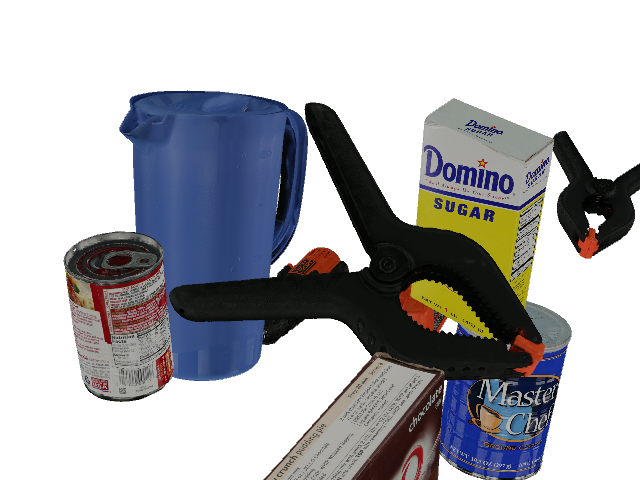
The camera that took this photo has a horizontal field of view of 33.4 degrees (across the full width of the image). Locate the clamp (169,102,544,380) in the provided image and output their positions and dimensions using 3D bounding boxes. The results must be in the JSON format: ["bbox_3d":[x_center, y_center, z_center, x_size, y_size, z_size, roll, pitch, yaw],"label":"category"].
[{"bbox_3d":[0.028,0.027,0.626,0.210,0.164,0.036,35,-21,14],"label":"clamp"}]

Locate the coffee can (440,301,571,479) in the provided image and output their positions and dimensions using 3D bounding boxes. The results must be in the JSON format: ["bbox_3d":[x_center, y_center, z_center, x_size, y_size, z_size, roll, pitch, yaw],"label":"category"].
[{"bbox_3d":[0.169,0.137,0.993,0.103,0.140,0.103,6,22,-3],"label":"coffee can"}]

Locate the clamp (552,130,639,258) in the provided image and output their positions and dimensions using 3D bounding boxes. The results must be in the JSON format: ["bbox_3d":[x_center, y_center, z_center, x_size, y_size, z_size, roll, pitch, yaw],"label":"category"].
[{"bbox_3d":[0.284,-0.053,1.122,0.120,0.039,0.171,17,45,20],"label":"clamp"}]

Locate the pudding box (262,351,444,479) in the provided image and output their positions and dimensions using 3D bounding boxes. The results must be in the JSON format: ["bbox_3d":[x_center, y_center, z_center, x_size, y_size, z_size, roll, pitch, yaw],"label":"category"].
[{"bbox_3d":[0.013,0.115,0.457,0.039,0.090,0.113,16,35,24],"label":"pudding box"}]

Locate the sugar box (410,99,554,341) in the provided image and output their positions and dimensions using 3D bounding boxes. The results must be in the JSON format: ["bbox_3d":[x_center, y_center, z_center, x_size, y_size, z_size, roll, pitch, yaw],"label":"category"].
[{"bbox_3d":[0.121,-0.012,0.829,0.093,0.176,0.048,28,47,32],"label":"sugar box"}]

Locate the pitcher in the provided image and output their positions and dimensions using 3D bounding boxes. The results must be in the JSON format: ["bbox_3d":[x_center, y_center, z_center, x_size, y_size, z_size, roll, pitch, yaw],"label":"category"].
[{"bbox_3d":[-0.092,-0.009,0.937,0.149,0.243,0.145,4,16,1],"label":"pitcher"}]

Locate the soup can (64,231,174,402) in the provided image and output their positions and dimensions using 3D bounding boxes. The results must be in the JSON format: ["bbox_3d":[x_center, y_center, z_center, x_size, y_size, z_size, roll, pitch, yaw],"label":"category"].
[{"bbox_3d":[-0.140,0.054,0.754,0.068,0.102,0.068,-1,29,0],"label":"soup can"}]

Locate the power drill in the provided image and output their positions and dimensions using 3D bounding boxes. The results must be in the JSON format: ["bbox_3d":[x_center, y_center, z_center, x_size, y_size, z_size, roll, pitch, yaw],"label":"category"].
[{"bbox_3d":[0.033,0.068,1.138,0.188,0.057,0.184,10,29,22],"label":"power drill"}]
